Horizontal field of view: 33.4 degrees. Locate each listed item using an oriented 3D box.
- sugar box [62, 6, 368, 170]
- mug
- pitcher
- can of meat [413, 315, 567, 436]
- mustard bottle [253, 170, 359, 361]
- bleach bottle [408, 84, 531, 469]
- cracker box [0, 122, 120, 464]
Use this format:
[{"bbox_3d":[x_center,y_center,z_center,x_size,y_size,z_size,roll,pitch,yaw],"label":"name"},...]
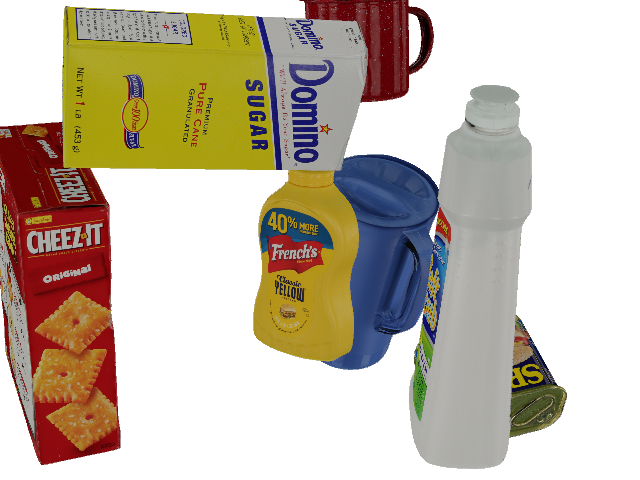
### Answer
[{"bbox_3d":[-0.065,-0.088,0.643,0.176,0.048,0.093,1,-44,-13],"label":"sugar box"},{"bbox_3d":[0.040,-0.158,0.864,0.117,0.081,0.093,-11,18,-29],"label":"mug"},{"bbox_3d":[0.053,0.037,1.216,0.145,0.243,0.149,14,39,4],"label":"pitcher"},{"bbox_3d":[0.135,0.113,0.870,0.102,0.057,0.084,-12,47,-11],"label":"can of meat"},{"bbox_3d":[-0.012,0.007,0.964,0.096,0.192,0.058,15,20,33],"label":"mustard bottle"},{"bbox_3d":[0.097,0.020,0.678,0.068,0.251,0.102,2,30,1],"label":"bleach bottle"},{"bbox_3d":[-0.206,0.036,0.826,0.072,0.214,0.164,-8,30,-22],"label":"cracker box"}]
